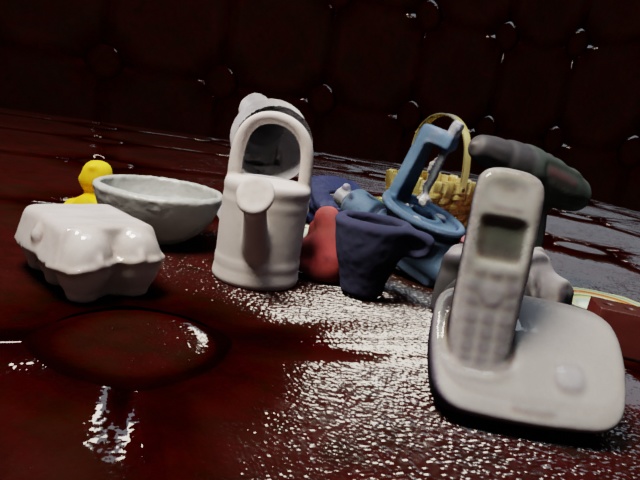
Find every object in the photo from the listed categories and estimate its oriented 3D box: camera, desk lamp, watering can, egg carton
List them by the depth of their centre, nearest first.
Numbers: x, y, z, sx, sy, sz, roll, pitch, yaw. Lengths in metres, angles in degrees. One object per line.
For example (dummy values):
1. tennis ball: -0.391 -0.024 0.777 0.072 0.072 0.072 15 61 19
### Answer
1. egg carton: -0.231 0.007 0.567 0.149 0.069 0.108 21 17 41
2. camera: 0.178 0.051 0.612 0.137 0.101 0.142 -3 18 -45
3. watering can: -0.059 -0.046 0.647 0.101 0.194 0.172 5 13 -20
4. desk lamp: -0.100 -0.123 0.908 0.118 0.213 0.202 5 14 -21

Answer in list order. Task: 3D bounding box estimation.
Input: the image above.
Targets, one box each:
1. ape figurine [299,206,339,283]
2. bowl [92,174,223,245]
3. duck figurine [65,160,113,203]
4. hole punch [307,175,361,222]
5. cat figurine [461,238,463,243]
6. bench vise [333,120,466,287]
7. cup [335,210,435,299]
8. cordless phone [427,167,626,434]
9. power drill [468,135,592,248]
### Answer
1. ape figurine: 0.007 0.003 0.715 0.078 0.092 0.076 6 13 -17
2. bowl: -0.215 -0.036 0.758 0.167 0.075 0.167 9 13 -2
3. duck figurine: -0.313 -0.067 0.795 0.077 0.086 0.104 9 13 -4
4. hole punch: 0.033 -0.064 1.031 0.109 0.091 0.101 5 14 -21
5. cat figurine: 0.313 -0.036 1.059 0.067 0.118 0.128 9 13 -1
6. bench vise: 0.108 -0.060 0.775 0.207 0.220 0.122 14 13 17
7. cup: 0.069 0.023 0.667 0.117 0.095 0.092 13 13 16
8. cordless phone: 0.163 0.045 0.432 0.147 0.185 0.094 9 13 -2
9. power drill: 0.285 -0.034 0.819 0.230 0.208 0.075 2 15 -29
